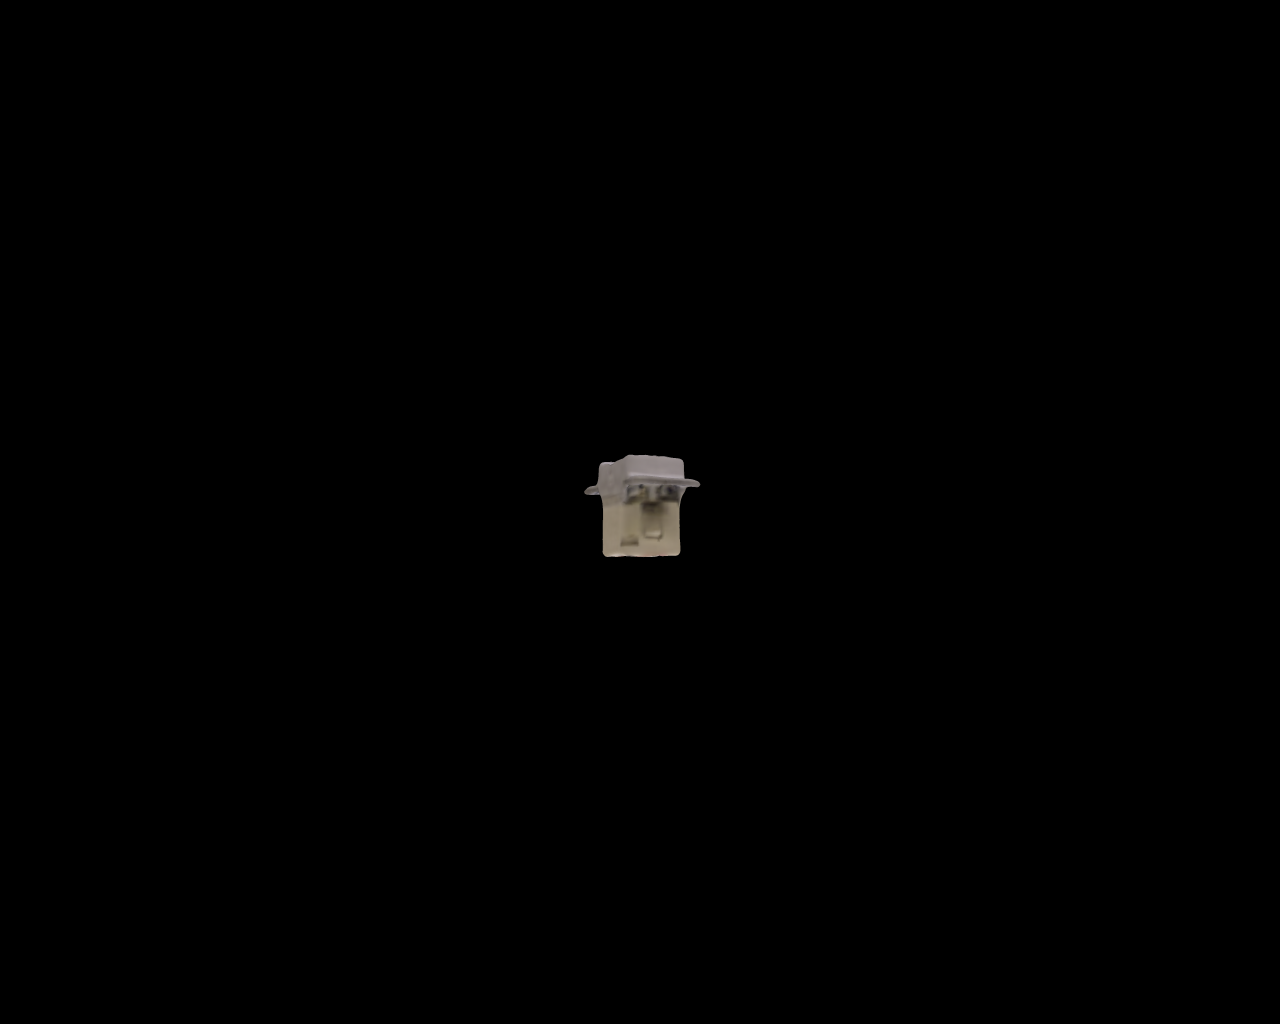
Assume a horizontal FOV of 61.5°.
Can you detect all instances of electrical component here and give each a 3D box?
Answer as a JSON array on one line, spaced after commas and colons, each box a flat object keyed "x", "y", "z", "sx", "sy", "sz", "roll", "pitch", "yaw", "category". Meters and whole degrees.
[{"x": 0.001, "y": -0.003, "z": 0.650, "sx": 0.042, "sy": 0.063, "sz": 0.081, "roll": 2, "pitch": -5, "yaw": -24, "category": "electrical component"}]
